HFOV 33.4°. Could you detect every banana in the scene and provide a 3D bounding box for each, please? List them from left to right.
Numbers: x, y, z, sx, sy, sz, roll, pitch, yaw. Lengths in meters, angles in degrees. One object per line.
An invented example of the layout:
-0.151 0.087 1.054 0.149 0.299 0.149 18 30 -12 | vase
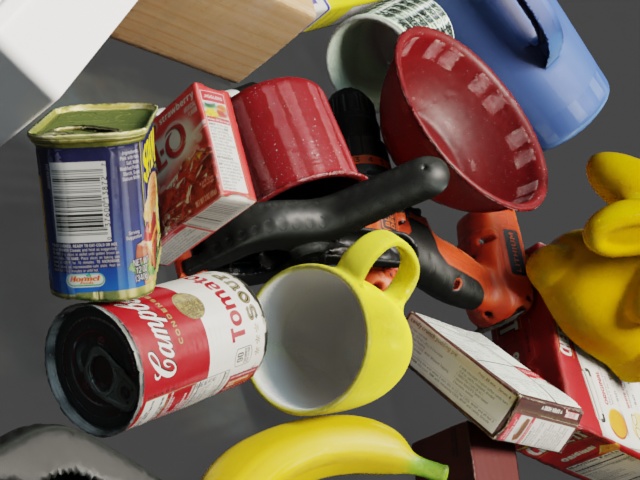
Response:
-0.010 0.129 0.606 0.197 0.070 0.037 -3 106 -45 | banana

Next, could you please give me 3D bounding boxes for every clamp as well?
-0.148 0.118 0.470 0.209 0.036 0.164 1 63 -51 | clamp
-0.004 0.001 0.666 0.120 0.171 0.039 80 -3 -60 | clamp

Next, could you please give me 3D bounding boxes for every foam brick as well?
0.099 0.169 0.709 0.051 0.053 0.078 28 46 -35 | foam brick

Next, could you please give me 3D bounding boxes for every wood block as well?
-0.112 -0.186 0.690 0.205 0.090 0.091 14 54 -43 | wood block

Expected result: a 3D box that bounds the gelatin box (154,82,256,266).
-0.082 -0.036 0.615 0.030 0.089 0.073 9 58 -44 | gelatin box

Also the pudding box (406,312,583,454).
0.114 0.098 0.741 0.089 0.039 0.114 19 12 -46 | pudding box

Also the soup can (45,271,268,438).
-0.084 0.057 0.564 0.102 0.069 0.068 -14 76 -53 | soup can

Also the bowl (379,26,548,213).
0.096 -0.078 0.791 0.162 0.055 0.162 30 40 -29 | bowl

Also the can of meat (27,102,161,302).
-0.112 -0.022 0.548 0.102 0.057 0.084 -107 -165 -74 | can of meat

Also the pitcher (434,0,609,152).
0.165 -0.199 0.985 0.242 0.145 0.149 48 36 -18 | pitcher

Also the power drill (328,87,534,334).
0.077 -0.014 0.816 0.187 0.057 0.184 19 54 -37 | power drill

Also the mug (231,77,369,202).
-0.020 -0.049 0.710 0.117 0.093 0.081 52 15 -67 | mug

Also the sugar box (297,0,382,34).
-0.014 -0.219 0.868 0.093 0.048 0.175 59 35 1 | sugar box

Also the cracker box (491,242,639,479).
0.234 0.120 0.888 0.213 0.072 0.164 27 45 -34 | cracker box

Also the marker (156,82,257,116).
-0.076 -0.089 0.721 0.120 0.020 0.020 -29 88 -54 | marker
